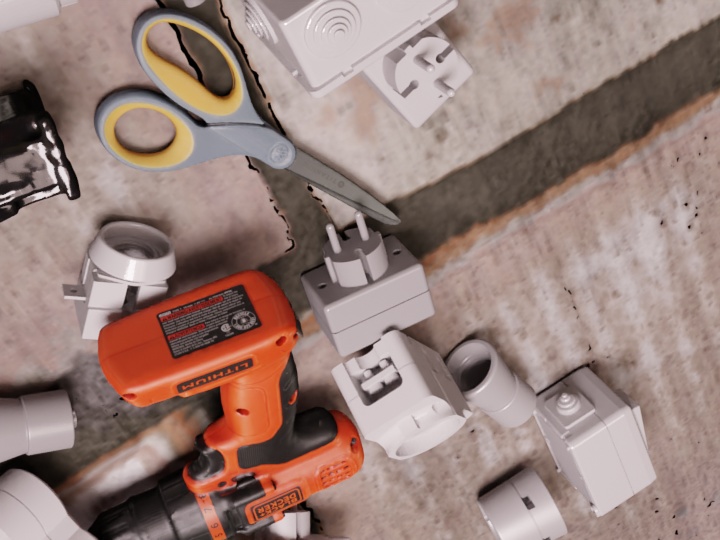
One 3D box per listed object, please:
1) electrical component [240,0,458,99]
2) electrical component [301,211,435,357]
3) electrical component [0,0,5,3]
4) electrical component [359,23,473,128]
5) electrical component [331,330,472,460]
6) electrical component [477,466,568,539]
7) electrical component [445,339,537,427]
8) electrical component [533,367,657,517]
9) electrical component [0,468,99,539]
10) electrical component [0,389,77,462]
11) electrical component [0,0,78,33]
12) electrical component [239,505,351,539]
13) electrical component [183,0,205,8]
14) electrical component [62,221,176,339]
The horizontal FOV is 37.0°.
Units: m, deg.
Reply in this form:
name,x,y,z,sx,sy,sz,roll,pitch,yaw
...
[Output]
name,x,y,z,sx,sy,sz,roll,pitch,yaw
electrical component,-0.013,-0.146,0.543,0.100,0.099,0.048,-34,136,-4
electrical component,0.000,0.000,0.653,0.066,0.047,0.076,-24,122,-10
electrical component,-0.186,-0.155,0.460,0.062,0.061,0.096,-40,90,0
electrical component,0.029,-0.114,0.590,0.047,0.076,0.066,-45,124,3
electrical component,0.030,0.081,0.676,0.050,0.055,0.089,-34,155,11
electrical component,0.119,0.180,0.794,0.047,0.055,0.055,-28,123,-4
electrical component,0.092,0.081,0.739,0.044,0.044,0.065,-47,129,5
electrical component,0.169,0.117,0.778,0.061,0.061,0.096,-32,124,-6
electrical component,-0.183,0.190,0.624,0.138,0.052,0.073,49,47,-5
electrical component,-0.197,0.090,0.618,0.065,0.044,0.044,-7,118,-26
electrical component,-0.152,-0.142,0.518,0.078,0.040,0.040,-21,122,-13
electrical component,-0.052,0.181,0.721,0.083,0.047,0.075,6,78,-39
electrical component,-0.095,-0.161,0.537,0.035,0.035,0.061,-30,126,-7
electrical component,-0.131,0.007,0.601,0.066,0.048,0.055,6,120,-26
